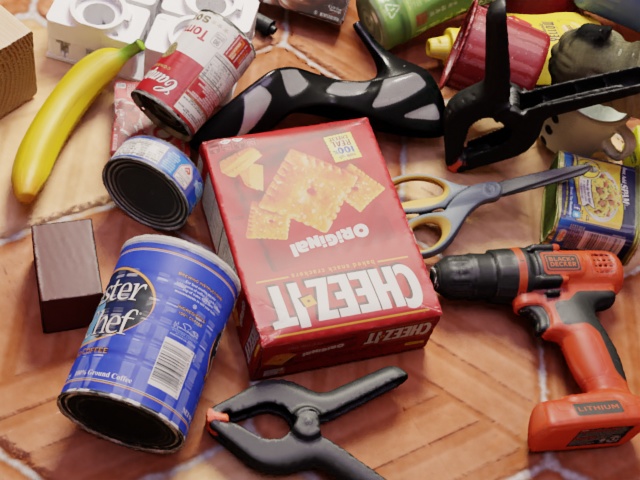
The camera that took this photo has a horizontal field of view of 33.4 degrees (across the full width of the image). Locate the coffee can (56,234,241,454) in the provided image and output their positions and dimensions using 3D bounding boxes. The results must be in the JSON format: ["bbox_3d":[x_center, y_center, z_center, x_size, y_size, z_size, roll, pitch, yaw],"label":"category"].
[{"bbox_3d":[-0.132,0.081,0.837,0.103,0.103,0.140,18,60,0],"label":"coffee can"}]

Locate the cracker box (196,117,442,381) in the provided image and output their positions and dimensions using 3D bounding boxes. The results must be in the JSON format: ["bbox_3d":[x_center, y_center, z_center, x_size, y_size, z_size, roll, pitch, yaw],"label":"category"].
[{"bbox_3d":[-0.006,0.001,0.941,0.164,0.072,0.214,-9,60,-17],"label":"cracker box"}]

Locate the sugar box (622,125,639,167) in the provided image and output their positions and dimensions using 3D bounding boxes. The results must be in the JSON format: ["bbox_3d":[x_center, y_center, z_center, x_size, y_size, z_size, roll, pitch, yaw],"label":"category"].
[{"bbox_3d":[0.399,-0.055,1.077,0.176,0.048,0.093,8,56,-5],"label":"sugar box"}]

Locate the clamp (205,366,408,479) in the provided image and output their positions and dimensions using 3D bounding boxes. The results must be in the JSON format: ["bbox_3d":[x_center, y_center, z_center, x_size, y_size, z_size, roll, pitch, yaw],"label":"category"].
[{"bbox_3d":[-0.005,0.161,0.856,0.171,0.039,0.120,-3,53,-7],"label":"clamp"}]

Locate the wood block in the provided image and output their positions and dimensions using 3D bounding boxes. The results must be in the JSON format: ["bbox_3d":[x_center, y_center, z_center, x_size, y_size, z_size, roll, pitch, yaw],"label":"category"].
[{"bbox_3d":[-0.367,-0.201,0.989,0.206,0.090,0.090,39,58,15],"label":"wood block"}]

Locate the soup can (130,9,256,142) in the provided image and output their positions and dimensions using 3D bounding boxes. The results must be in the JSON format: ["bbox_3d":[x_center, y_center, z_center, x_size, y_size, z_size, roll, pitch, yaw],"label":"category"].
[{"bbox_3d":[-0.113,-0.149,0.965,0.068,0.068,0.102,34,76,11],"label":"soup can"}]

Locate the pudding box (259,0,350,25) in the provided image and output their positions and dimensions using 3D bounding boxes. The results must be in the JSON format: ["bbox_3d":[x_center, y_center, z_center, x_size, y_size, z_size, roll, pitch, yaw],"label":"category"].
[{"bbox_3d":[-0.017,-0.284,1.118,0.113,0.090,0.039,17,11,-2],"label":"pudding box"}]

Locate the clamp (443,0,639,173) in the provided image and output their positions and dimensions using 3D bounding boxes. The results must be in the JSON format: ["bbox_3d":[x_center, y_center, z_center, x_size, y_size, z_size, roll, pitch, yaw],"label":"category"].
[{"bbox_3d":[0.170,-0.132,0.980,0.164,0.210,0.036,27,52,-23],"label":"clamp"}]

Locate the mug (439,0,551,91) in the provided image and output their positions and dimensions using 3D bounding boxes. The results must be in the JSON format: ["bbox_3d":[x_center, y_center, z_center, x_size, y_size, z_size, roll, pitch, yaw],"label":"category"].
[{"bbox_3d":[0.173,-0.183,1.042,0.081,0.093,0.117,21,42,-1],"label":"mug"}]

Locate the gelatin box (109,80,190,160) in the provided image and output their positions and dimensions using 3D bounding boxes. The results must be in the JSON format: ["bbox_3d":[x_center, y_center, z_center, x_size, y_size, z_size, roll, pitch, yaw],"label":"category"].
[{"bbox_3d":[-0.159,-0.108,1.006,0.073,0.030,0.089,4,57,-10],"label":"gelatin box"}]

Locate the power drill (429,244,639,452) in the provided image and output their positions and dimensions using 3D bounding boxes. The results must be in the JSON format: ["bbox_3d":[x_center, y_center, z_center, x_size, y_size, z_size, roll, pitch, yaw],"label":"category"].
[{"bbox_3d":[0.198,0.088,0.934,0.184,0.057,0.187,-2,58,-13],"label":"power drill"}]

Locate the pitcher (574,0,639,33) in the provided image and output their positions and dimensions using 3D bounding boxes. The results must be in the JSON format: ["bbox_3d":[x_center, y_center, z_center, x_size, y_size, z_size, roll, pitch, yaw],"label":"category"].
[{"bbox_3d":[0.403,-0.262,1.140,0.242,0.149,0.145,16,73,-9],"label":"pitcher"}]

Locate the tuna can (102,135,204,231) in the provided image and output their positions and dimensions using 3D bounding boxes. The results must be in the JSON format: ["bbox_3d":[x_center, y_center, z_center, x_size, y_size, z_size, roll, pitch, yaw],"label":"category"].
[{"bbox_3d":[-0.146,-0.050,0.937,0.086,0.086,0.033,26,54,6],"label":"tuna can"}]

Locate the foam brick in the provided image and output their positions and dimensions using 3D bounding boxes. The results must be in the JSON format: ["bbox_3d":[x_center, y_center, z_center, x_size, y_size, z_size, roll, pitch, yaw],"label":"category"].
[{"bbox_3d":[-0.211,0.029,0.891,0.051,0.053,0.078,-6,59,-16],"label":"foam brick"}]

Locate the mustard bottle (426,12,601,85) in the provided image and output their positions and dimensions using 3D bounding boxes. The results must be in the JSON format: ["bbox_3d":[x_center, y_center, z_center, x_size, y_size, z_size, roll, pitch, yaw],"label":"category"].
[{"bbox_3d":[0.205,-0.202,1.126,0.191,0.058,0.096,-2,50,-12],"label":"mustard bottle"}]

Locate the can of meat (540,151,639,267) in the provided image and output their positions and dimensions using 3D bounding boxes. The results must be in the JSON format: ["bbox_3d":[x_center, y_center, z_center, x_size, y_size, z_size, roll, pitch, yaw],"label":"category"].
[{"bbox_3d":[0.261,-0.032,1.028,0.084,0.057,0.102,13,55,-1],"label":"can of meat"}]

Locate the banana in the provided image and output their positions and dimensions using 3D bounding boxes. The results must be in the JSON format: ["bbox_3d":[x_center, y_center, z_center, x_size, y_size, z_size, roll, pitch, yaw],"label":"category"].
[{"bbox_3d":[-0.234,-0.113,0.976,0.037,0.070,0.197,42,62,-26],"label":"banana"}]

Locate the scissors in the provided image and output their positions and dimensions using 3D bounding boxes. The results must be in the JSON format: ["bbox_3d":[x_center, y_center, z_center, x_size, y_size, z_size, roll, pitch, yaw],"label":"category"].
[{"bbox_3d":[0.152,-0.027,0.996,0.202,0.016,0.096,0,66,8],"label":"scissors"}]

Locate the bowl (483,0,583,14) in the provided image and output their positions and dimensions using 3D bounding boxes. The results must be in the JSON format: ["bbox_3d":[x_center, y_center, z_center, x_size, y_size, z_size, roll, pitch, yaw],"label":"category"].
[{"bbox_3d":[0.240,-0.320,1.214,0.162,0.055,0.162,6,56,-9],"label":"bowl"}]

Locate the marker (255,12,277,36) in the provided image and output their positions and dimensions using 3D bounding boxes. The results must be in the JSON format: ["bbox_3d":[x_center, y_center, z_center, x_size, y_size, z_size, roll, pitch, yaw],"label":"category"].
[{"bbox_3d":[-0.097,-0.249,1.119,0.121,0.020,0.020,33,57,10],"label":"marker"}]
